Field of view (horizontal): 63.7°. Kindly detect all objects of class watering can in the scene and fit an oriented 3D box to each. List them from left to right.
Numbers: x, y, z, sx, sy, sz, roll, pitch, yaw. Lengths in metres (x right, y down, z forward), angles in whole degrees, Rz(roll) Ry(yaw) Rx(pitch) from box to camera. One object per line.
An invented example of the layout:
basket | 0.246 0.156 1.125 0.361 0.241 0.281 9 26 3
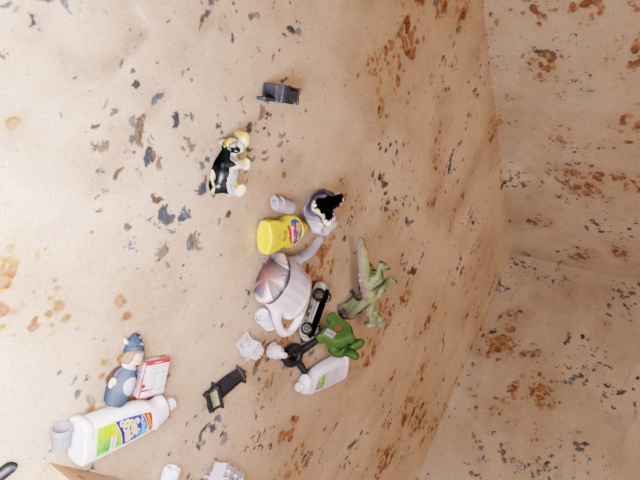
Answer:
watering can | -0.083 0.105 1.522 0.104 0.354 0.220 1 -27 30

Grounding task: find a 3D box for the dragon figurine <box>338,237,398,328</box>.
dragon figurine | 0.157 0.191 1.907 0.123 0.246 0.402 17 -28 45

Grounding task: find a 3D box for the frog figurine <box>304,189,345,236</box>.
frog figurine | 0.005 -0.081 1.604 0.122 0.139 0.157 9 -18 -8
